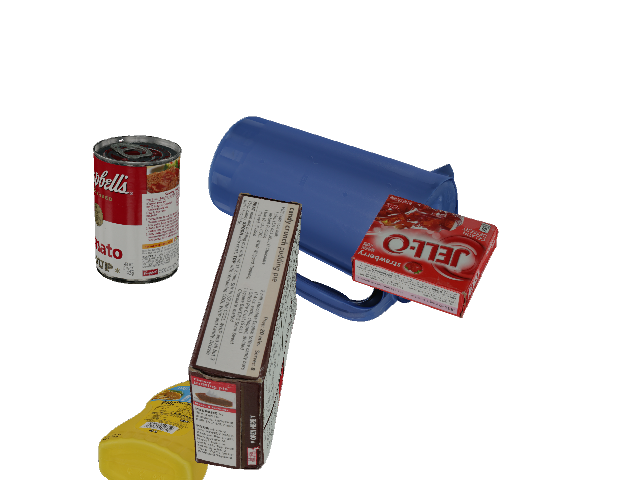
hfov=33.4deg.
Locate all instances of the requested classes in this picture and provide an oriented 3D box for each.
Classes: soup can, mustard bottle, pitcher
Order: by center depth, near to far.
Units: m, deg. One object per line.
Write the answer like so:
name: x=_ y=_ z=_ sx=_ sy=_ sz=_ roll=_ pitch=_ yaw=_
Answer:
soup can: x=-0.145 y=-0.025 z=0.845 sx=0.068 sy=0.102 sz=0.068 roll=3 pitch=22 yaw=-2
mustard bottle: x=-0.130 y=0.179 z=1.037 sx=0.096 sy=0.058 sz=0.191 roll=7 pitch=17 yaw=17
pitcher: x=0.005 y=-0.031 z=1.084 sx=0.243 sy=0.145 sz=0.149 roll=23 pitch=27 yaw=23

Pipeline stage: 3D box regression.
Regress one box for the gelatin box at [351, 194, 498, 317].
gelatin box: x=0.077 y=0.009 z=0.787 sx=0.089 sy=0.030 sz=0.073 roll=18 pitch=50 yaw=17

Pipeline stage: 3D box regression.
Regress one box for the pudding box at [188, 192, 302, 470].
pudding box: x=-0.037 y=0.047 z=0.545 sx=0.039 sy=0.113 sz=0.090 roll=7 pitch=-40 yaw=3
